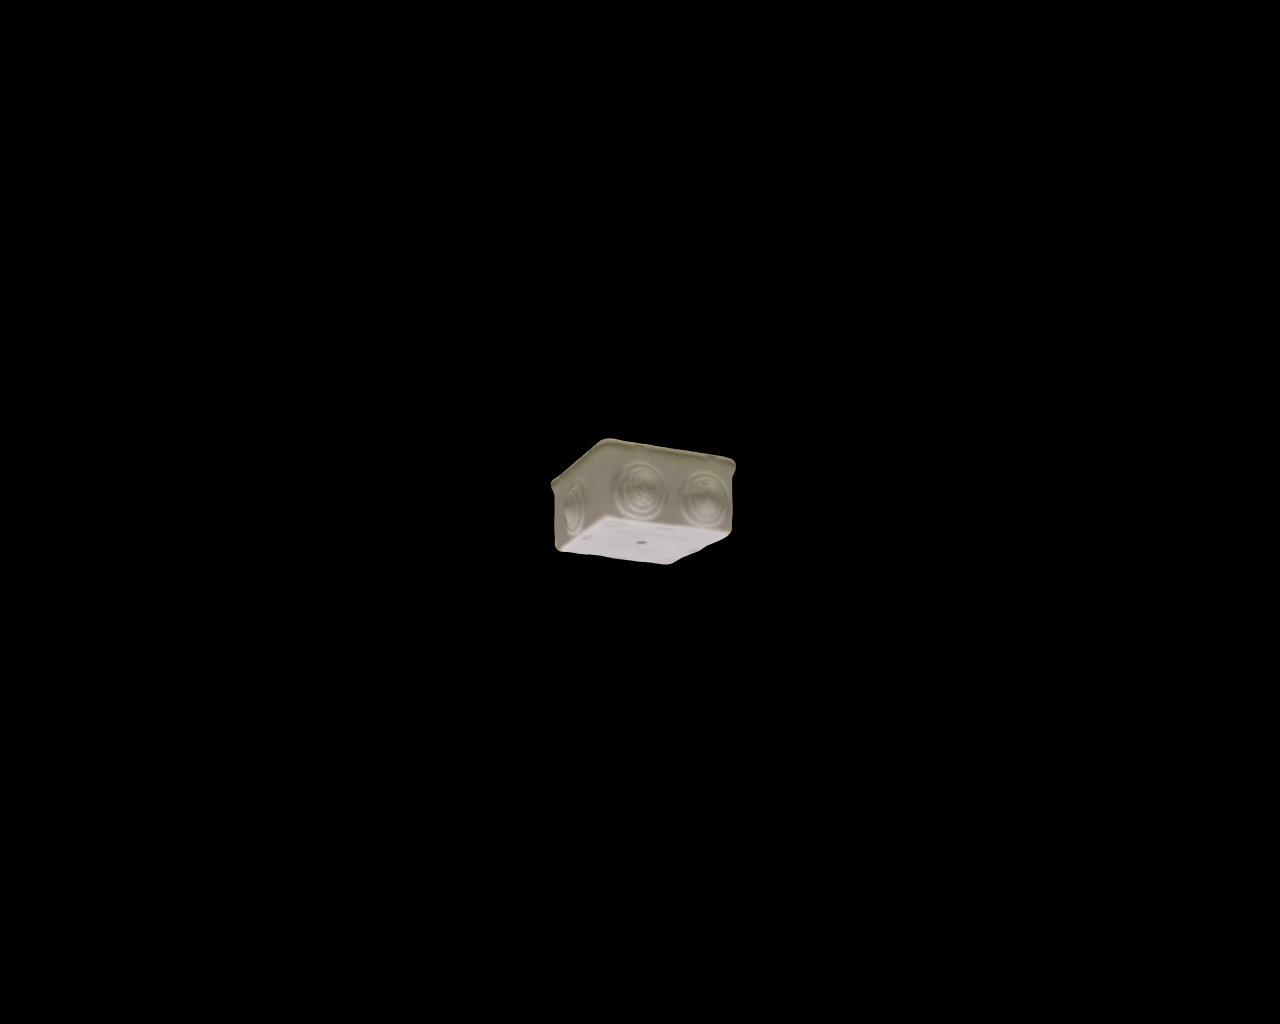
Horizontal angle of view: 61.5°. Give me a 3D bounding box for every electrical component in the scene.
[{"bbox_3d":[0.001,-0.003,0.650,0.100,0.048,0.099,8,-19,-24],"label":"electrical component"}]
